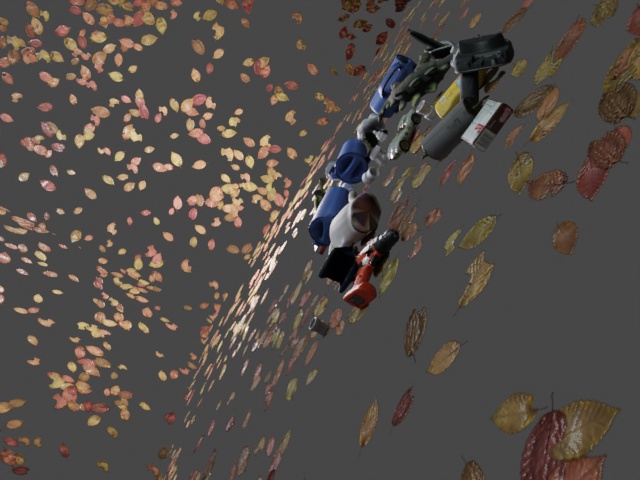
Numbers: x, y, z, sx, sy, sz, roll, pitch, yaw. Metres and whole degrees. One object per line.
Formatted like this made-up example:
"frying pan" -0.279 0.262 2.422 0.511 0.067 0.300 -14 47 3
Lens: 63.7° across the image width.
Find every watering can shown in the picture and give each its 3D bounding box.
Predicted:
"watering can" 0.110 -0.081 1.670 0.220 0.103 0.356 -44 21 49

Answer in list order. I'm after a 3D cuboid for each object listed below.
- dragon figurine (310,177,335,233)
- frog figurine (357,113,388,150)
"dragon figurine" 0.007 -0.114 2.265 0.237 0.122 0.420 107 -175 -53
"frog figurine" 0.216 -0.471 2.149 0.163 0.122 0.134 -89 9 -45
